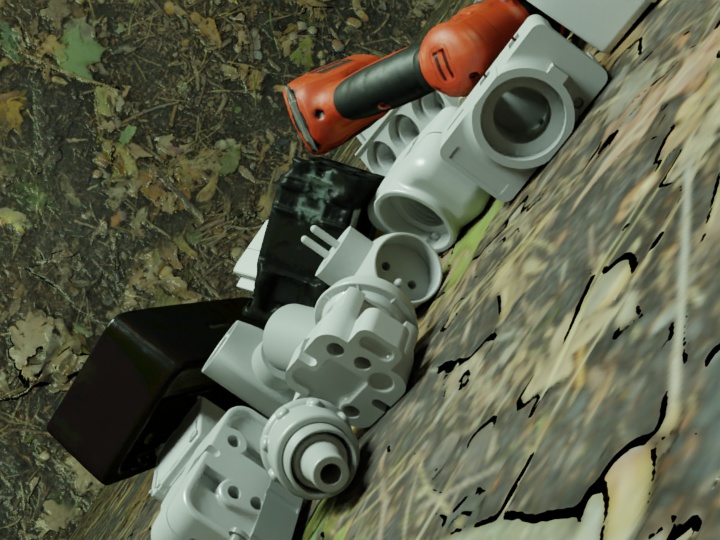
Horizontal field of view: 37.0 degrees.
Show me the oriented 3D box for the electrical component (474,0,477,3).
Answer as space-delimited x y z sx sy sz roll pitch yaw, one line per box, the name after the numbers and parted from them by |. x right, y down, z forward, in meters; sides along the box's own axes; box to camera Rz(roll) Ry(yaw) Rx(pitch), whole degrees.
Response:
0.125 -0.208 0.868 0.108 0.060 0.108 -53 7 10 | electrical component

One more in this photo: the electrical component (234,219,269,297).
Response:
-0.044 0.013 0.854 0.062 0.096 0.061 13 65 51 | electrical component

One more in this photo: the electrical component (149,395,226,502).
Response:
-0.117 0.150 0.820 0.061 0.061 0.096 -52 14 7 | electrical component

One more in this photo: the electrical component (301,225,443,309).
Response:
0.000 0.000 0.648 0.043 0.079 0.077 -58 8 -26 | electrical component

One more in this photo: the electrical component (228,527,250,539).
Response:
-0.080 0.168 0.552 0.078 0.040 0.040 -59 8 -33 | electrical component

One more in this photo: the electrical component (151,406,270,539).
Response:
-0.085 0.139 0.663 0.059 0.054 0.095 -49 9 36 | electrical component

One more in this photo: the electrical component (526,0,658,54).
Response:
0.123 -0.194 0.626 0.056 0.109 0.108 -53 7 39 | electrical component

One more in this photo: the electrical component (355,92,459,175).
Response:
0.056 -0.126 0.922 0.063 0.078 0.121 -32 -9 -39 | electrical component

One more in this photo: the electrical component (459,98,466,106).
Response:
0.102 -0.143 0.805 0.065 0.044 0.044 -62 9 -16 | electrical component

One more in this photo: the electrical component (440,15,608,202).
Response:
0.089 -0.089 0.595 0.089 0.050 0.055 -52 7 19 | electrical component

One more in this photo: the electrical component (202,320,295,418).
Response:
-0.058 0.066 0.731 0.079 0.077 0.044 -46 11 50 | electrical component

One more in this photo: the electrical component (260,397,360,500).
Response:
-0.021 0.090 0.517 0.048 0.048 0.062 -55 14 -4 | electrical component

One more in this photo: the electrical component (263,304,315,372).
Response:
-0.018 0.047 0.644 0.081 0.043 0.043 10 61 51 | electrical component

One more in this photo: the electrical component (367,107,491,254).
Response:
0.047 -0.051 0.680 0.059 0.054 0.095 -58 8 -28 | electrical component

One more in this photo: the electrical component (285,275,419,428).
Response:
-0.001 0.040 0.564 0.078 0.058 0.057 -49 12 38 | electrical component
